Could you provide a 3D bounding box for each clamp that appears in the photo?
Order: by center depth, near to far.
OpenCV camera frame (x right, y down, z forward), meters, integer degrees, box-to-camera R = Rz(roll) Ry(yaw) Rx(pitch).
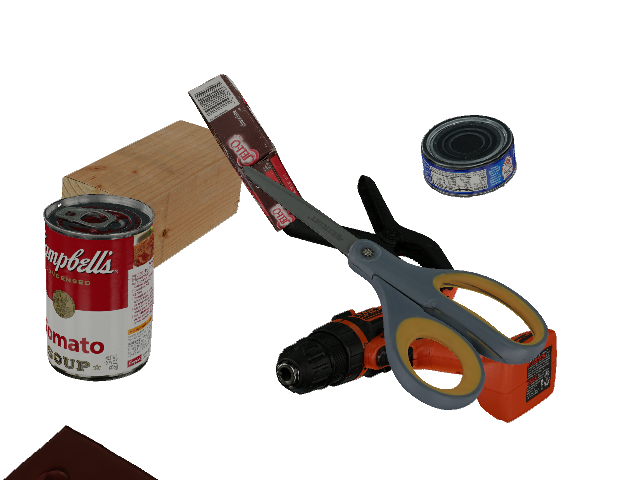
[{"bbox_3d":[0.067,0.006,1.243,0.164,0.036,0.210,-23,53,-40],"label":"clamp"}]

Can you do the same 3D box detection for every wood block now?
[{"bbox_3d":[-0.169,-0.045,1.107,0.090,0.091,0.205,21,29,19],"label":"wood block"}]

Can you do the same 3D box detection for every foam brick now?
[{"bbox_3d":[-0.094,0.127,0.450,0.078,0.051,0.052,22,45,28],"label":"foam brick"}]

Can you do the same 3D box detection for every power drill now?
[{"bbox_3d":[0.081,0.096,0.859,0.188,0.057,0.184,9,16,34],"label":"power drill"}]

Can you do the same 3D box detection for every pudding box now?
[{"bbox_3d":[-0.060,-0.074,0.899,0.039,0.113,0.090,-30,-38,-2],"label":"pudding box"}]

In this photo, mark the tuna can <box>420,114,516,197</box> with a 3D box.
[{"bbox_3d":[0.135,-0.079,0.976,0.086,0.034,0.086,-8,39,7],"label":"tuna can"}]

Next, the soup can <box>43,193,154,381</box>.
[{"bbox_3d":[-0.141,0.029,0.680,0.068,0.102,0.068,5,23,-2],"label":"soup can"}]

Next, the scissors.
[{"bbox_3d":[0.023,0.026,0.582,0.202,0.016,0.096,24,51,14],"label":"scissors"}]
